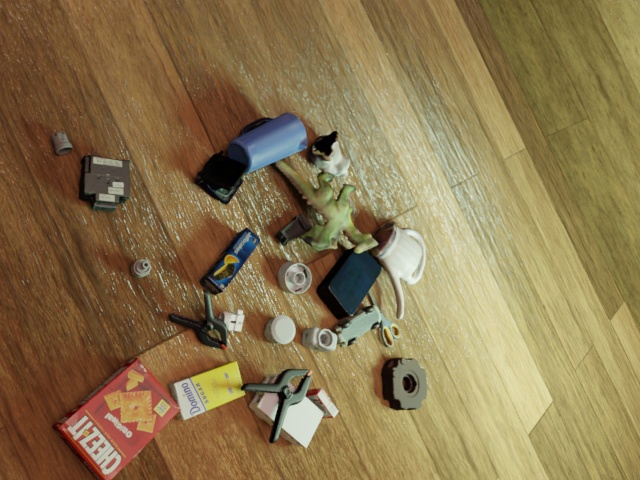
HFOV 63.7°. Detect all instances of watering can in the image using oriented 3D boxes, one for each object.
[{"bbox_3d":[0.270,0.082,1.799,0.222,0.102,0.355,39,53,-18],"label":"watering can"}]

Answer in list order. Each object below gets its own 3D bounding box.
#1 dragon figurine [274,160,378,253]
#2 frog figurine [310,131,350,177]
[{"bbox_3d":[0.005,-0.083,1.644,0.409,0.120,0.248,24,54,-13],"label":"dragon figurine"},{"bbox_3d":[0.037,-0.285,1.787,0.157,0.122,0.140,53,29,-59],"label":"frog figurine"}]
